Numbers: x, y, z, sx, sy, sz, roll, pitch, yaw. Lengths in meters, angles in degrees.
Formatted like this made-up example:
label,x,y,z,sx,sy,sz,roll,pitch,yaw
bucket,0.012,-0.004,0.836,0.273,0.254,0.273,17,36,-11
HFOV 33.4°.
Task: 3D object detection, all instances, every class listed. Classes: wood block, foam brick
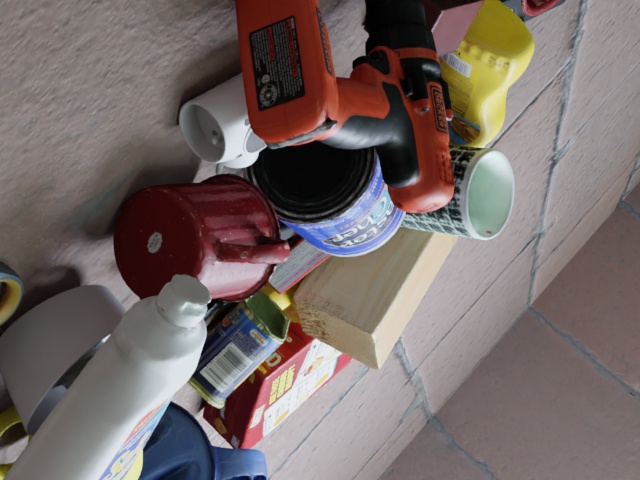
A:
label,x,y,z,sx,sy,sz,roll,pitch,yaw
wood block,0.068,0.010,1.049,0.206,0.090,0.091,-57,159,-21
foam brick,0.082,-0.177,0.834,0.078,0.053,0.051,-29,153,-52

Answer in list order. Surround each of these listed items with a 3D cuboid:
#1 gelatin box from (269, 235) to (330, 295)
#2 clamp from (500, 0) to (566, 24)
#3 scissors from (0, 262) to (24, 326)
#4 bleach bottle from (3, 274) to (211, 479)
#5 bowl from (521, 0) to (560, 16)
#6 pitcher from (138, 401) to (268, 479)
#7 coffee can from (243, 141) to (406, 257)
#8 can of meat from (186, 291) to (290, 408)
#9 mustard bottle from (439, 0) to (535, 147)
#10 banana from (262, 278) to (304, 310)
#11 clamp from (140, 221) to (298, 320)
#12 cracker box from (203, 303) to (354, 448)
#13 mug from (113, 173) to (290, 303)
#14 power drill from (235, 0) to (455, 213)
label,x,y,z,sx,sy,sz,roll,pitch,yaw
gelatin box,-0.006,0.001,0.967,0.089,0.030,0.073,-40,-172,35
clamp,0.183,-0.217,1.024,0.120,0.039,0.171,-53,163,8
scissors,-0.193,0.004,0.599,0.096,0.016,0.202,-29,154,-52
bleach bottle,-0.147,0.125,0.699,0.251,0.068,0.102,-55,169,26
bowl,0.209,-0.278,0.930,0.162,0.055,0.162,-44,162,-18
pitcher,-0.140,0.233,1.012,0.145,0.149,0.243,-52,167,-14
coffee can,0.008,-0.048,0.837,0.103,0.103,0.140,-50,163,1
can of meat,-0.075,0.091,0.948,0.084,0.057,0.102,-44,-174,8
mustard bottle,0.125,-0.134,0.957,0.058,0.096,0.192,-42,161,-27
banana,-0.036,0.047,1.054,0.197,0.037,0.070,-35,177,-35
clamp,-0.085,0.031,0.878,0.209,0.036,0.165,-42,170,-28
cracker box,-0.023,0.113,1.161,0.213,0.072,0.164,-36,157,-35
mug,-0.077,0.003,0.728,0.081,0.117,0.093,-8,106,-58
power drill,0.024,-0.117,0.704,0.057,0.184,0.187,-18,164,33
